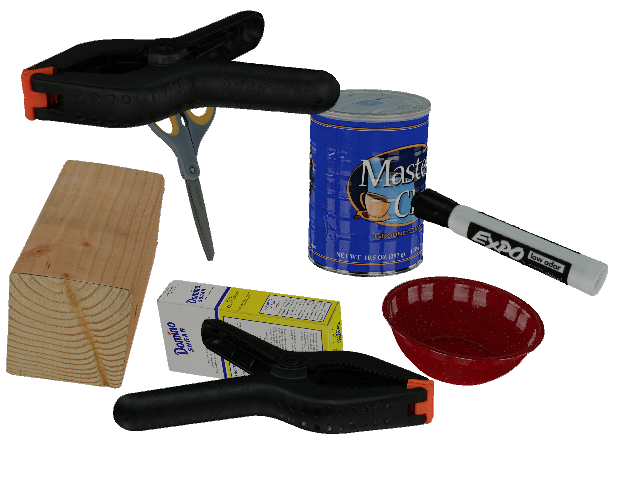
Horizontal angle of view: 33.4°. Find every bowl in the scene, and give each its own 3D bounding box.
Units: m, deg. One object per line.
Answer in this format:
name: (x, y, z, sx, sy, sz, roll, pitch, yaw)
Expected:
bowl: (0.139, 0.097, 1.069, 0.162, 0.055, 0.162, 5, 26, -3)

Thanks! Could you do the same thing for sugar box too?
sugar box: (-0.067, 0.094, 1.047, 0.176, 0.093, 0.048, 9, 36, 18)

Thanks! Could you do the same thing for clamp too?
clamp: (-0.086, -0.100, 0.616, 0.171, 0.039, 0.120, -5, 27, -17)
clamp: (-0.023, 0.098, 0.764, 0.210, 0.036, 0.164, 3, 18, 10)

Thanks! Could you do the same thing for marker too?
marker: (0.103, -0.002, 0.603, 0.121, 0.020, 0.020, 26, 13, 29)

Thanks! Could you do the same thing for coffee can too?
coffee can: (0.041, -0.052, 0.921, 0.103, 0.140, 0.103, 1, 19, 0)

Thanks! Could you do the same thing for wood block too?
wood block: (-0.187, 0.020, 0.876, 0.090, 0.091, 0.206, 9, 27, -6)

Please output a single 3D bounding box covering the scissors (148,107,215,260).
scissors: (-0.126, -0.088, 1.126, 0.096, 0.202, 0.016, -33, 14, -33)
